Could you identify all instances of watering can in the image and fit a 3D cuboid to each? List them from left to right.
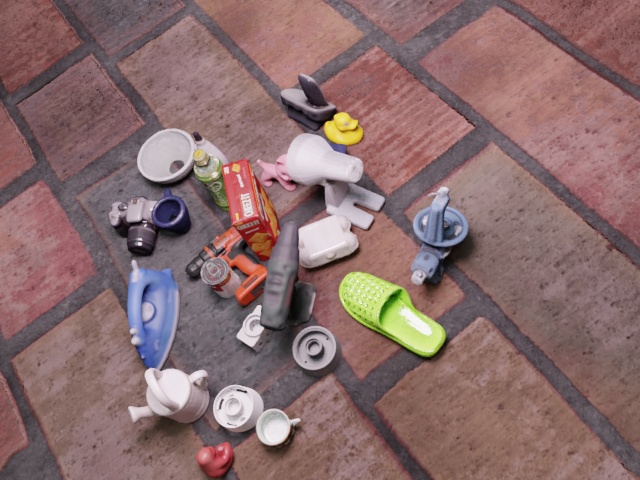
[{"bbox_3d":[-0.324,0.334,1.225,0.100,0.194,0.173,31,75,24],"label":"watering can"}]

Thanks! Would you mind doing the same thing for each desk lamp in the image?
[{"bbox_3d":[0.039,-0.146,1.362,0.202,0.214,0.118,24,73,22],"label":"desk lamp"}]

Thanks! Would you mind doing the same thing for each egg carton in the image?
[{"bbox_3d":[0.013,0.005,1.377,0.150,0.069,0.107,-22,62,1],"label":"egg carton"}]

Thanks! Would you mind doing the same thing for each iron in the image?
[{"bbox_3d":[-0.412,0.178,1.348,0.118,0.142,0.258,-10,63,8],"label":"iron"}]

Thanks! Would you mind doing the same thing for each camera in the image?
[{"bbox_3d":[-0.478,-0.035,1.486,0.143,0.101,0.137,-5,64,10],"label":"camera"}]

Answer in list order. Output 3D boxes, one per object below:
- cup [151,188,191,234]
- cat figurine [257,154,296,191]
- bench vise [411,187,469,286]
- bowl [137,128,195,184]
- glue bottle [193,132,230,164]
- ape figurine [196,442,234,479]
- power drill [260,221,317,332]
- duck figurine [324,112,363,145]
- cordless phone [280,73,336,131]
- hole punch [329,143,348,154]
[{"bbox_3d":[-0.376,-0.066,1.481,0.091,0.095,0.117,-16,63,5],"label":"cup"},{"bbox_3d":[-0.100,-0.184,1.464,0.127,0.118,0.067,10,68,17],"label":"cat figurine"},{"bbox_3d":[0.260,-0.006,1.244,0.121,0.220,0.207,3,66,14],"label":"bench vise"},{"bbox_3d":[-0.408,-0.217,1.571,0.167,0.075,0.167,-5,64,10],"label":"bowl"},{"bbox_3d":[-0.294,-0.230,1.497,0.078,0.173,0.037,12,68,18],"label":"glue bottle"},{"bbox_3d":[-0.227,0.459,1.203,0.077,0.092,0.076,2,66,13],"label":"ape figurine"},{"bbox_3d":[-0.069,0.101,1.272,0.075,0.209,0.230,6,67,15],"label":"power drill"},{"bbox_3d":[0.058,-0.301,1.502,0.104,0.086,0.077,13,69,18],"label":"duck figurine"},{"bbox_3d":[-0.043,-0.391,1.511,0.147,0.185,0.094,27,74,23],"label":"cordless phone"},{"bbox_3d":[0.016,-0.206,1.464,0.108,0.091,0.101,-5,64,10],"label":"hole punch"}]
